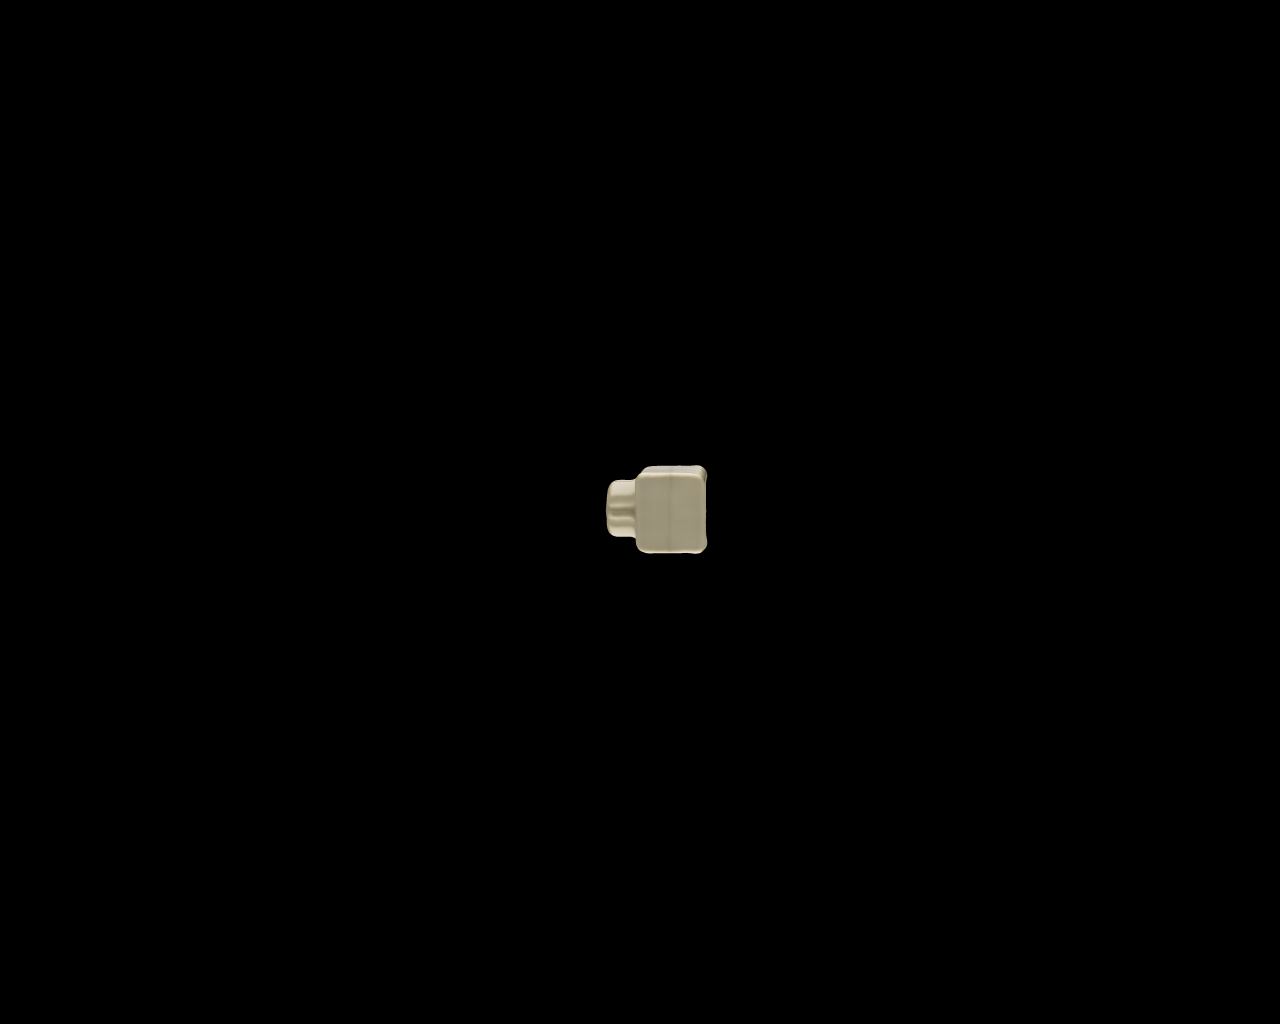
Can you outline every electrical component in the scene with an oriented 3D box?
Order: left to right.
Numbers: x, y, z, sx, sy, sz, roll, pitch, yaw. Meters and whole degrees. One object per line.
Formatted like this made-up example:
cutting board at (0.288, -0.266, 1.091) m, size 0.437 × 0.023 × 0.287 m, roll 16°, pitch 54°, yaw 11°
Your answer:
electrical component at (0.001, -0.003, 0.650) m, size 0.077 × 0.047 × 0.066 m, roll 0°, pitch 7°, yaw 4°
